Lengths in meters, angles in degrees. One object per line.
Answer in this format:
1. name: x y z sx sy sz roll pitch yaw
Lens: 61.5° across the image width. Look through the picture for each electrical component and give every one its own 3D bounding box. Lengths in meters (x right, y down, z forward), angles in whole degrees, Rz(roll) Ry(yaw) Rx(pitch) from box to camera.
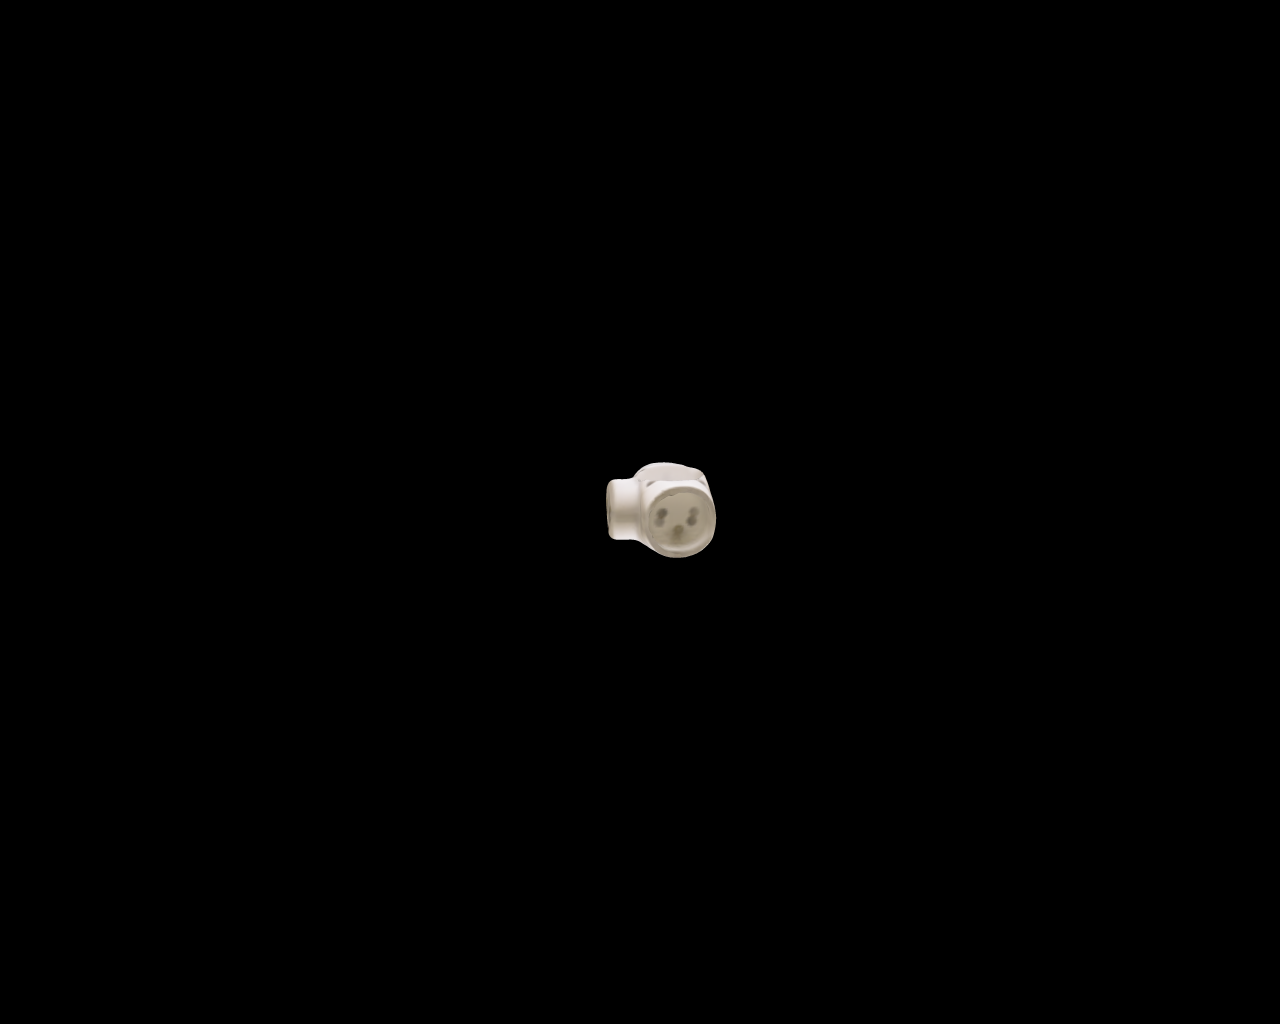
1. electrical component: 0.001 -0.003 0.650 0.079 0.044 0.077 -2 14 -7
